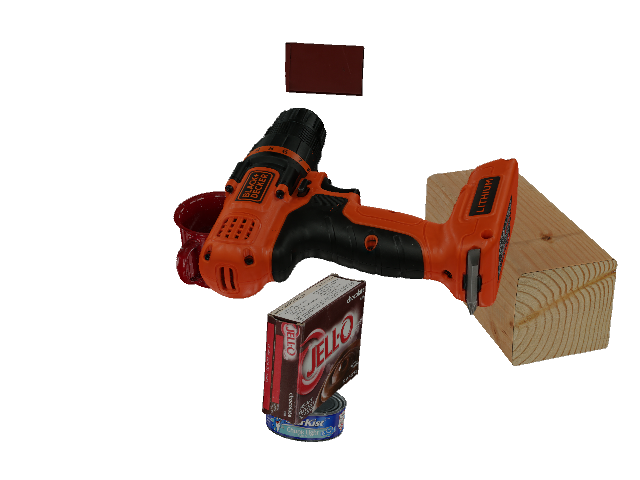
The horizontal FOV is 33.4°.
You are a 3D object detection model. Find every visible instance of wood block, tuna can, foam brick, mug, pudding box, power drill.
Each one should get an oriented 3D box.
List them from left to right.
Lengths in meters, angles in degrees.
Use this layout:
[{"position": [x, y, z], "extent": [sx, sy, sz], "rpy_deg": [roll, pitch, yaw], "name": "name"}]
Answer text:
[{"position": [-0.124, 0.008, 1.216], "extent": [0.093, 0.081, 0.117], "rpy_deg": [15, 38, 24], "name": "mug"}, {"position": [-0.016, 0.186, 1.150], "extent": [0.086, 0.034, 0.086], "rpy_deg": [5, 12, -1], "name": "tuna can"}, {"position": [-0.004, 0.087, 0.882], "extent": [0.039, 0.090, 0.113], "rpy_deg": [14, 23, 23], "name": "pudding box"}, {"position": [0.003, -0.177, 1.100], "extent": [0.078, 0.051, 0.053], "rpy_deg": [2, 10, -6], "name": "foam brick"}, {"position": [0.031, -0.024, 0.698], "extent": [0.188, 0.057, 0.184], "rpy_deg": [5, 41, 15], "name": "power drill"}, {"position": [0.173, 0.014, 0.967], "extent": [0.090, 0.090, 0.206], "rpy_deg": [-9, 28, -13], "name": "wood block"}]
